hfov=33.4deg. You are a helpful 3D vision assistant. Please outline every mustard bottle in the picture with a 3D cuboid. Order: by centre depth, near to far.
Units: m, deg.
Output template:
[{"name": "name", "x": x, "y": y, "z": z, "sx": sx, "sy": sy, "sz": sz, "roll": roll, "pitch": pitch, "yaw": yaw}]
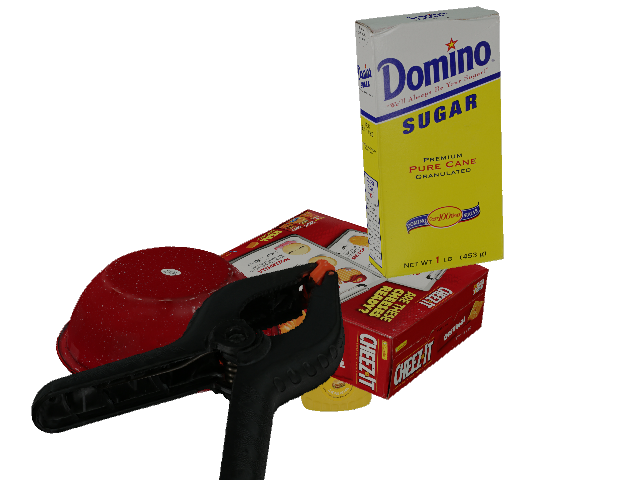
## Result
[{"name": "mustard bottle", "x": 0.021, "y": 0.132, "z": 1.428, "sx": 0.096, "sy": 0.192, "sz": 0.058, "roll": -2, "pitch": 19, "yaw": -6}]

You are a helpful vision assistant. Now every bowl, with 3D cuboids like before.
[{"name": "bowl", "x": -0.108, "y": 0.047, "z": 0.763, "sx": 0.162, "sy": 0.055, "sz": 0.162, "roll": 1, "pitch": 23, "yaw": -1}]

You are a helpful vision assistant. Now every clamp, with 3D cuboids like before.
[{"name": "clamp", "x": -0.035, "y": 0.066, "z": 0.507, "sx": 0.120, "sy": 0.039, "sz": 0.171, "roll": 33, "pitch": 48, "yaw": 29}]

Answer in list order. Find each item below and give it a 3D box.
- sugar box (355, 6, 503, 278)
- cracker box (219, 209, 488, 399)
[{"name": "sugar box", "x": 0.077, "y": -0.068, "z": 0.741, "sx": 0.093, "sy": 0.176, "sz": 0.048, "roll": -10, "pitch": 22, "yaw": -13}, {"name": "cracker box", "x": 0.021, "y": 0.052, "z": 0.987, "sx": 0.214, "sy": 0.072, "sz": 0.163, "roll": 19, "pitch": 31, "yaw": 33}]
